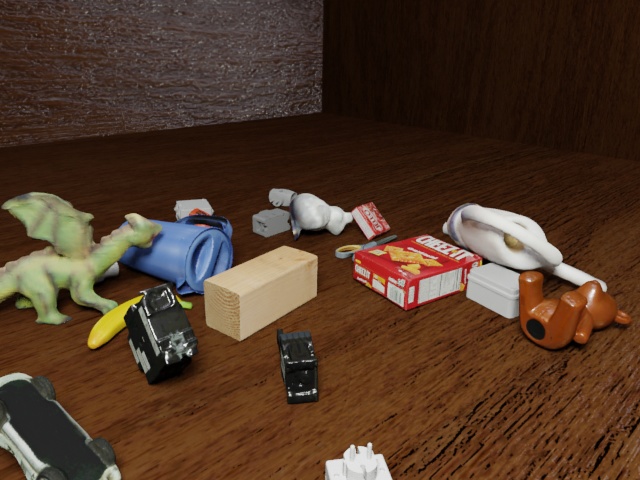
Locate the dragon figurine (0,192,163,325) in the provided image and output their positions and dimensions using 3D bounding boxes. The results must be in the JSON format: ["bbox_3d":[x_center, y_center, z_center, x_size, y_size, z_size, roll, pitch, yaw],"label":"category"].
[{"bbox_3d":[-0.485,0.026,0.901,0.411,0.238,0.124,-6,25,-23],"label":"dragon figurine"}]

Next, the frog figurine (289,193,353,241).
[{"bbox_3d":[0.004,-0.067,1.322,0.159,0.123,0.137,-11,1,0],"label":"frog figurine"}]

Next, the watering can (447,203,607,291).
[{"bbox_3d":[0.406,0.016,1.054,0.345,0.104,0.226,29,0,-24],"label":"watering can"}]
